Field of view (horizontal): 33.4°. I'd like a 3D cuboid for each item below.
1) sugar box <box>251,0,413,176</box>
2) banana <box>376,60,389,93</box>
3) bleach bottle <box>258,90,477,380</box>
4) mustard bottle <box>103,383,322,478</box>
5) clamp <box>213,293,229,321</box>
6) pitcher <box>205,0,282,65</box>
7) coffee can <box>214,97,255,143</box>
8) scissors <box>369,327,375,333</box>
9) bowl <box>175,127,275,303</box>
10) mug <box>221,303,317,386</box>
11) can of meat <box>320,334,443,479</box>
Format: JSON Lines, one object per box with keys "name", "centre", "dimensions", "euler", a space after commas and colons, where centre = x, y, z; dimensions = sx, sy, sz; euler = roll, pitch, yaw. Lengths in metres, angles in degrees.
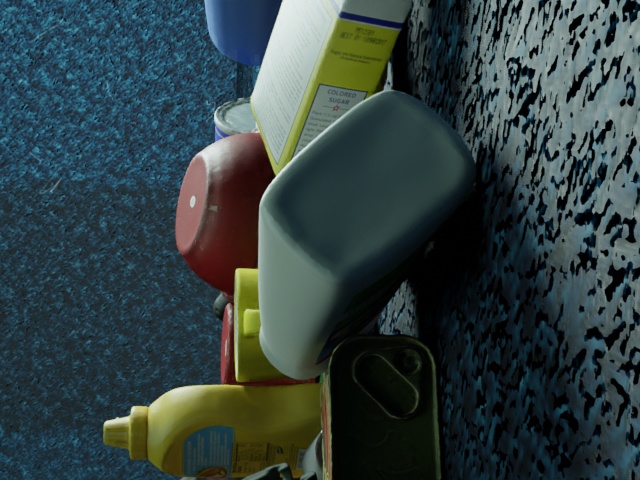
{"name": "sugar box", "centre": [0.010, -0.128, 0.623], "dimensions": [0.093, 0.048, 0.176], "euler": [-111, 37, -46]}
{"name": "banana", "centre": [0.019, -0.124, 0.699], "dimensions": [0.070, 0.037, 0.198], "euler": [4, 91, 62]}
{"name": "bleach bottle", "centre": [0.012, 0.019, 0.589], "dimensions": [0.068, 0.102, 0.251], "euler": [46, 163, 13]}
{"name": "mustard bottle", "centre": [-0.071, 0.150, 0.830], "dimensions": [0.096, 0.191, 0.058], "euler": [99, 169, -51]}
{"name": "clamp", "centre": [-0.043, 0.013, 0.989], "dimensions": [0.039, 0.120, 0.172], "euler": [43, 151, 19]}
{"name": "pitcher", "centre": [-0.057, -0.298, 1.083], "dimensions": [0.243, 0.149, 0.145], "euler": [97, 155, -61]}
{"name": "coffee can", "centre": [-0.060, -0.066, 1.113], "dimensions": [0.103, 0.102, 0.140], "euler": [-102, 14, -59]}
{"name": "scissors", "centre": [0.028, 0.037, 0.740], "dimensions": [0.202, 0.016, 0.096], "euler": [-102, 8, -60]}
{"name": "bowl", "centre": [-0.089, -0.028, 0.950], "dimensions": [0.162, 0.055, 0.162], "euler": [-170, 90, -67]}
{"name": "mug", "centre": [-0.049, 0.103, 0.987], "dimensions": [0.117, 0.081, 0.093], "euler": [112, 159, -65]}
{"name": "can of meat", "centre": [0.030, 0.109, 0.584], "dimensions": [0.084, 0.057, 0.102], "euler": [106, 163, -73]}
